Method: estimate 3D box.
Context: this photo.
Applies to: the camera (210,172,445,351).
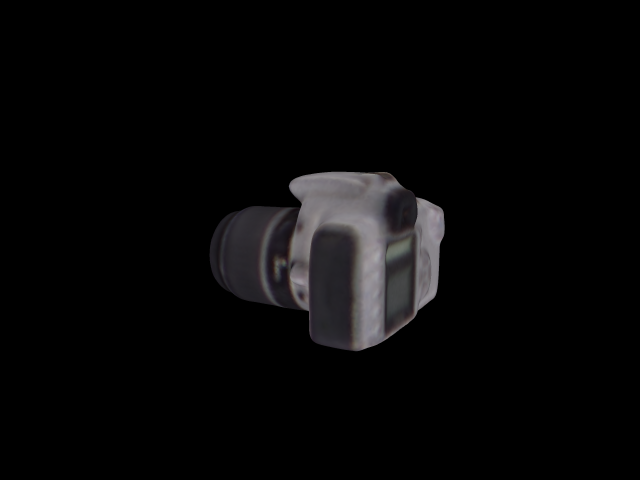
[{"bbox_3d":[0.004,0.001,0.400,0.136,0.101,0.143,5,11,28],"label":"camera"}]
